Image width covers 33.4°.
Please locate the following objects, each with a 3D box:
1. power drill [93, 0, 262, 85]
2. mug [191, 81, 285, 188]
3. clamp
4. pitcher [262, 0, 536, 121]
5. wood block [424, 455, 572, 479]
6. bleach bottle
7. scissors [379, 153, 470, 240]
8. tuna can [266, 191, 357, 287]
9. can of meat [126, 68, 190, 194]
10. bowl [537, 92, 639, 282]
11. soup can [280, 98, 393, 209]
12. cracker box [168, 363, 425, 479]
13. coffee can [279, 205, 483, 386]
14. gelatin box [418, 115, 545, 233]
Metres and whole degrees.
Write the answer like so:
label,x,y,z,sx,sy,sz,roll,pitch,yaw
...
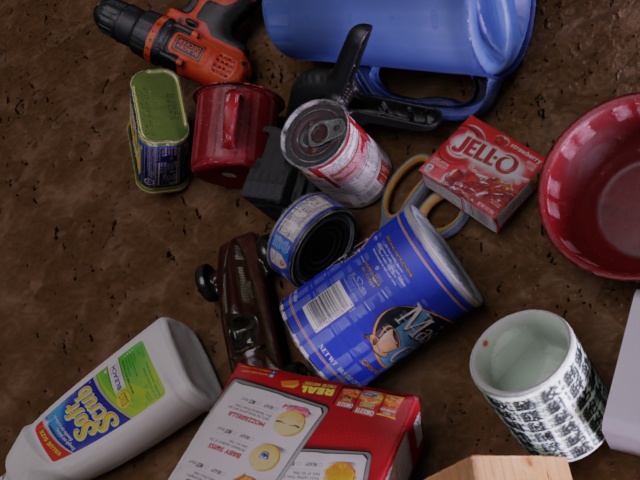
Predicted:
label,x,y,z,sx,sy,sz,roll,pitch,yaw
power drill,-0.126,-0.264,1.135,0.184,0.057,0.187,27,84,6
mug,-0.083,-0.105,1.045,0.093,0.117,0.081,5,74,-2
clamp,0.021,-0.141,0.995,0.172,0.120,0.039,-5,37,43
pitcher,0.068,-0.211,1.002,0.243,0.145,0.149,8,62,36
wood block,0.137,0.265,0.754,0.091,0.090,0.206,-44,46,50
bleach bottle,-0.214,0.184,1.024,0.251,0.068,0.103,-38,56,13
scissors,0.067,0.016,0.963,0.096,0.016,0.201,21,81,34
tuna can,-0.006,0.001,0.969,0.034,0.086,0.086,36,89,33
can of meat,-0.166,-0.113,1.099,0.057,0.084,0.102,-7,60,-14
bowl,0.259,-0.035,0.852,0.162,0.055,0.162,-12,64,25
soup can,0.017,-0.077,0.978,0.069,0.102,0.068,-12,64,25
cracker box,-0.031,0.203,0.814,0.164,0.072,0.213,7,44,24
coffee can,0.051,0.052,0.904,0.140,0.102,0.103,-37,56,11
gelatin box,0.143,-0.060,0.933,0.073,0.030,0.089,-46,58,-11
